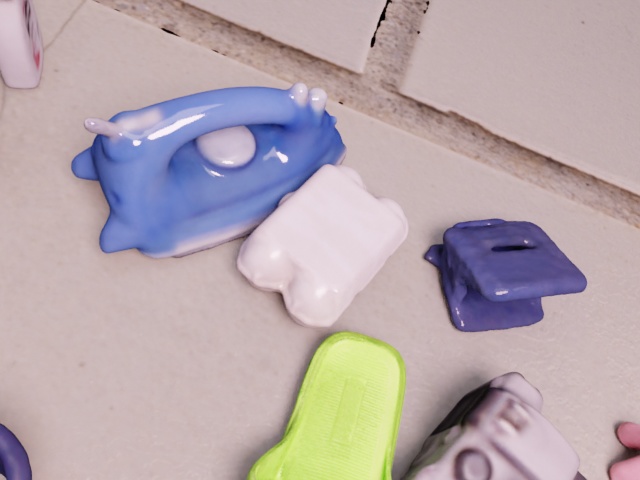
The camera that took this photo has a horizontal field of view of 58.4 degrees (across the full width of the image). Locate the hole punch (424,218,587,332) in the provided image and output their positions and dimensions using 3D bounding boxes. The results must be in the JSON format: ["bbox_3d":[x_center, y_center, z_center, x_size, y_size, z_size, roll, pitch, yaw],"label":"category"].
[{"bbox_3d":[0.167,0.023,0.524,0.109,0.091,0.101,-5,64,-16],"label":"hole punch"}]

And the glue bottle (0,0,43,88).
[{"bbox_3d":[-0.274,-0.215,0.490,0.037,0.173,0.078,-7,65,-17],"label":"glue bottle"}]

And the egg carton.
[{"bbox_3d":[0.005,0.002,0.507,0.107,0.069,0.150,39,61,8],"label":"egg carton"}]

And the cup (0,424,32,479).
[{"bbox_3d":[-0.220,0.172,0.346,0.092,0.095,0.118,9,61,-9],"label":"cup"}]

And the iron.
[{"bbox_3d":[-0.074,-0.084,0.490,0.259,0.141,0.118,-20,69,-22],"label":"iron"}]

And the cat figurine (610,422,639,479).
[{"bbox_3d":[0.326,0.188,0.462,0.128,0.117,0.067,23,60,-1],"label":"cat figurine"}]

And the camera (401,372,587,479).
[{"bbox_3d":[0.146,0.189,0.426,0.136,0.100,0.143,44,62,11],"label":"camera"}]
